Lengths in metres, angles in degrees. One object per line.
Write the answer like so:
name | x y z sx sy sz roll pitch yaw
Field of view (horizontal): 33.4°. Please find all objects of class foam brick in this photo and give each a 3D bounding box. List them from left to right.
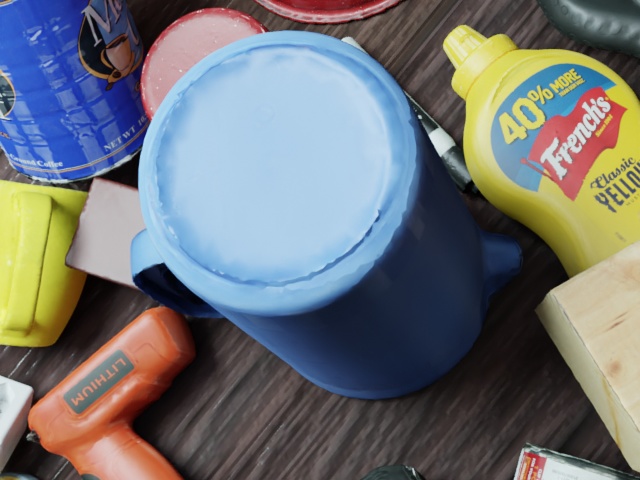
foam brick | -0.100 0.003 0.604 0.051 0.078 0.053 17 84 15

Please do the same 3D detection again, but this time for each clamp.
clamp | 0.190 -0.125 0.573 0.120 0.039 0.172 -32 61 -29

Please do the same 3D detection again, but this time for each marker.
marker | 0.051 -0.071 0.612 0.020 0.020 0.121 -43 73 2

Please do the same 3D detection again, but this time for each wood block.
wood block | 0.208 0.013 0.460 0.206 0.091 0.090 -30 80 2

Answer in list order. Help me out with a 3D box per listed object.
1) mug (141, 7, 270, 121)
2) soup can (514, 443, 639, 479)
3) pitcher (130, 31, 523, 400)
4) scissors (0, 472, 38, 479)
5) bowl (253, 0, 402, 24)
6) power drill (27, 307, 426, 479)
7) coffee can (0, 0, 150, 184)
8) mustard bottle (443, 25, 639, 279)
mug | -0.039 -0.083 0.604 0.117 0.081 0.093 -17 76 10
soup can | 0.119 0.159 0.525 0.068 0.068 0.102 15 83 16
pitcher | -0.003 0.001 0.494 0.145 0.242 0.149 39 88 18
scissors | -0.151 0.223 0.586 0.096 0.016 0.202 -38 60 12
bowl | 0.005 -0.214 0.633 0.162 0.055 0.162 -3 78 13
power drill | -0.057 0.130 0.579 0.184 0.057 0.188 -39 73 4
coffee can | -0.154 -0.115 0.591 0.103 0.140 0.103 -7 49 8
mustard bottle | 0.134 -0.044 0.566 0.096 0.058 0.192 -38 72 -8
